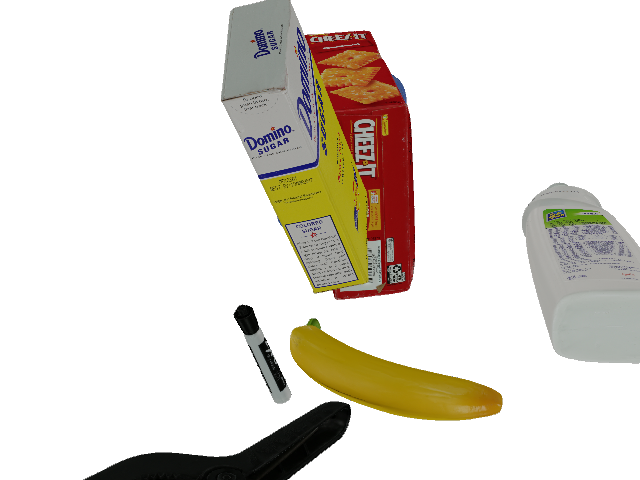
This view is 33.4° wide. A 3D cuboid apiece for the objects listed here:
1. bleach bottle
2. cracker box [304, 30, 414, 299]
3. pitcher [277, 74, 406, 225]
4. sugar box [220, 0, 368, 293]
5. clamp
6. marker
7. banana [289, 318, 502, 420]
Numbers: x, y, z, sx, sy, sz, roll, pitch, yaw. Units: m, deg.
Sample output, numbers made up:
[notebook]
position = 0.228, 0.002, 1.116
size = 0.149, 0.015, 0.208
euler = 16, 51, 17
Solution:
[bleach bottle]
position = 0.233, 0.012, 0.931
size = 0.102, 0.068, 0.250
euler = 1, 27, 4
[cracker box]
position = 0.031, -0.073, 0.915
size = 0.072, 0.164, 0.213
euler = -5, 26, -2
[pitcher]
position = 0.015, -0.128, 1.410
size = 0.144, 0.243, 0.149
euler = -2, 23, -19
[sugar box]
position = -0.011, -0.058, 0.686
size = 0.048, 0.093, 0.176
euler = -10, -44, 11
[clamp]
position = -0.048, 0.137, 0.573
size = 0.209, 0.036, 0.165
euler = -1, 19, -13
[marker]
position = -0.055, 0.107, 1.007
size = 0.020, 0.121, 0.020
euler = -14, 36, 10
[banana]
position = 0.041, 0.098, 0.810
size = 0.198, 0.037, 0.069
euler = 21, 38, 39
